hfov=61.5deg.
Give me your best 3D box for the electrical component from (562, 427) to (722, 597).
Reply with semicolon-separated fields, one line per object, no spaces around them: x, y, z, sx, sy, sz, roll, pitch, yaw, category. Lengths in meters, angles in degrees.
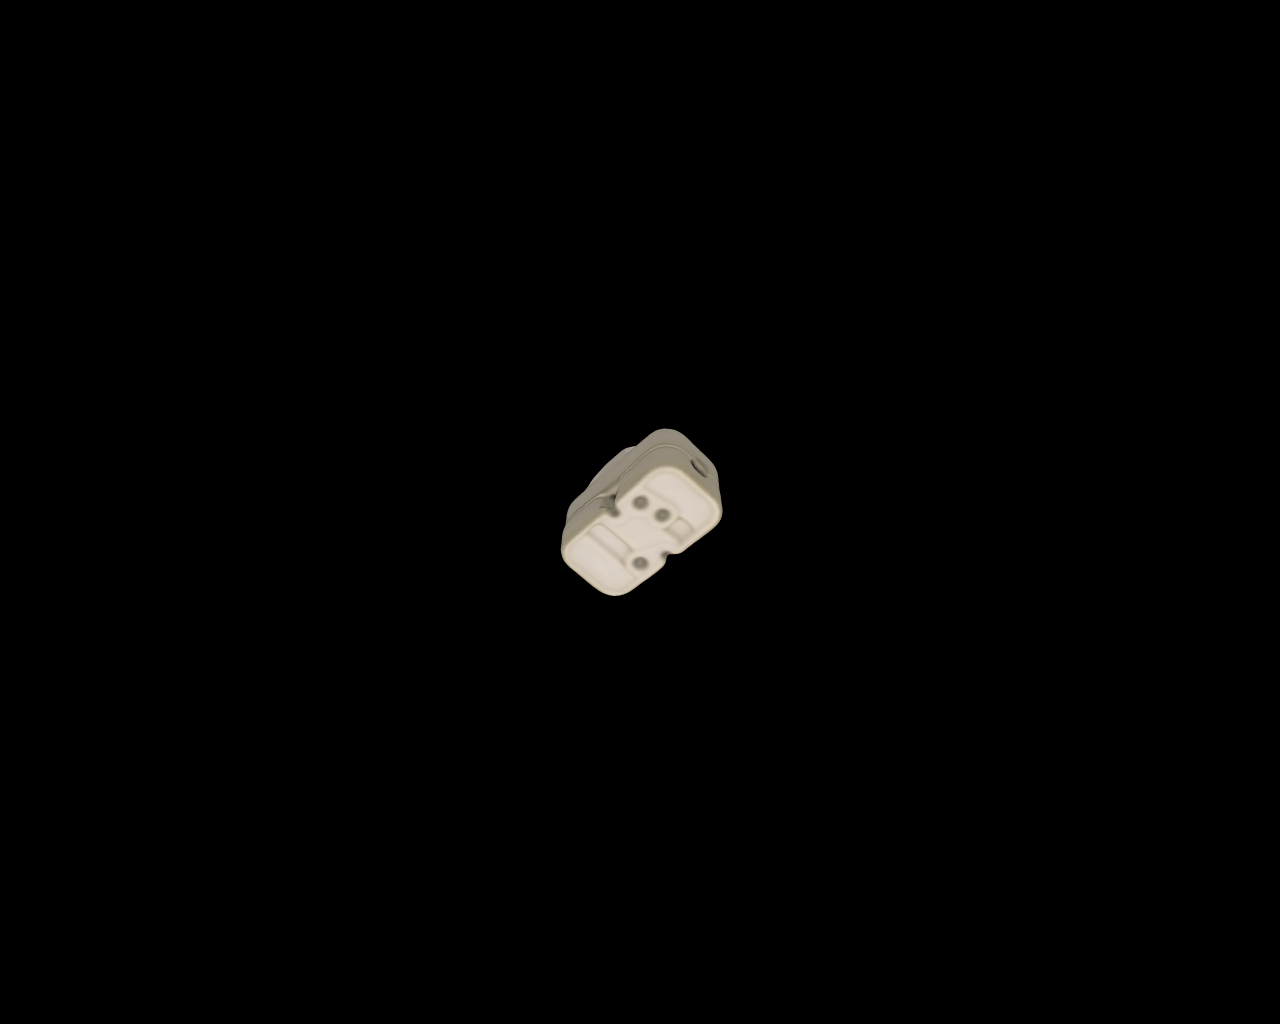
0.001;-0.003;0.650;0.095;0.053;0.059;-39;24;22;electrical component
